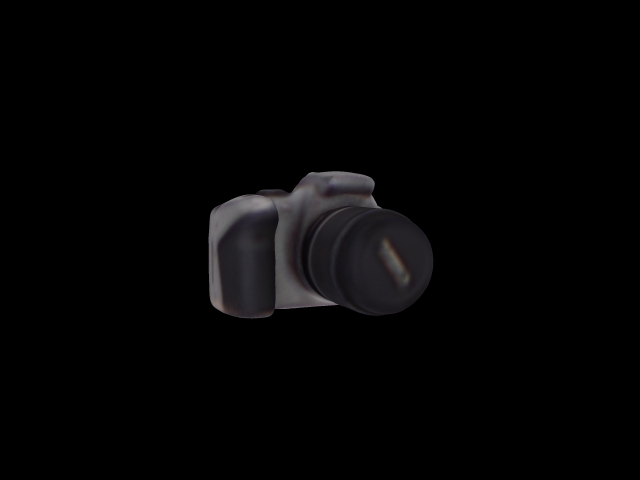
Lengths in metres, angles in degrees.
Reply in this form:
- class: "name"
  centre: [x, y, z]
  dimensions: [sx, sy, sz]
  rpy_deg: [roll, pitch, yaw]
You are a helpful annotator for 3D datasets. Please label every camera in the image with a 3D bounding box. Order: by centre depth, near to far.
- class: "camera"
  centre: [0.004, 0.001, 0.400]
  dimensions: [0.143, 0.101, 0.136]
  rpy_deg: [-2, 5, -23]
